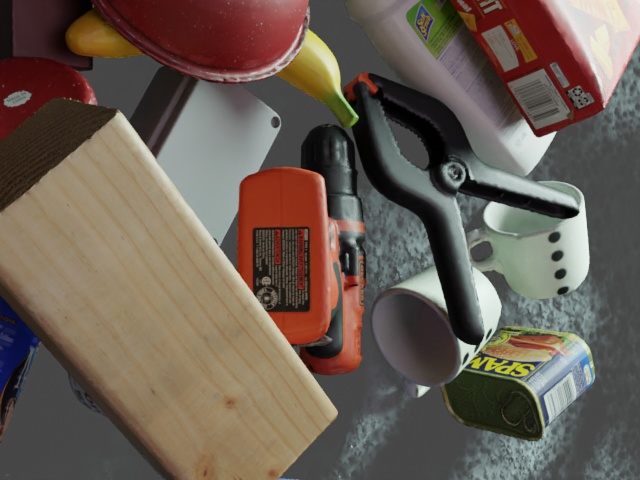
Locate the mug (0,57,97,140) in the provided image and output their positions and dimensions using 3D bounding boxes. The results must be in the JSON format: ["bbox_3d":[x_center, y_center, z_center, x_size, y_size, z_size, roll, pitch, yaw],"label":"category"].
[{"bbox_3d":[-0.152,-0.045,0.597,0.081,0.117,0.093,95,16,-48],"label":"mug"}]

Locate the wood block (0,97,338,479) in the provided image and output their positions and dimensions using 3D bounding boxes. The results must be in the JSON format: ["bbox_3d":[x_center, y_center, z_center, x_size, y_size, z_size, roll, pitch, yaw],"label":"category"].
[{"bbox_3d":[-0.091,0.038,0.543,0.090,0.091,0.206,-44,120,-17],"label":"wood block"}]

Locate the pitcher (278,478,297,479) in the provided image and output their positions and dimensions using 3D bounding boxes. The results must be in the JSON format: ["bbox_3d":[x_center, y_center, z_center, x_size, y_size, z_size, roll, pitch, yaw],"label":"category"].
[{"bbox_3d":[-0.083,0.210,0.653,0.242,0.145,0.149,25,69,-44],"label":"pitcher"}]

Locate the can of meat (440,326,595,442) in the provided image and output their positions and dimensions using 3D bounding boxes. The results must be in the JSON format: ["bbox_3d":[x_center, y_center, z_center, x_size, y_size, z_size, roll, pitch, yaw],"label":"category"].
[{"bbox_3d":[0.166,0.116,0.890,0.083,0.102,0.057,-31,113,-35],"label":"can of meat"}]

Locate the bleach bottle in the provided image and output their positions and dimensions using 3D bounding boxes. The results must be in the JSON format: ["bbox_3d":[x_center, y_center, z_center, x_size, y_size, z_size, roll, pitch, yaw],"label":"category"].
[{"bbox_3d":[0.096,-0.161,0.837,0.250,0.068,0.102,46,62,-29],"label":"bleach bottle"}]

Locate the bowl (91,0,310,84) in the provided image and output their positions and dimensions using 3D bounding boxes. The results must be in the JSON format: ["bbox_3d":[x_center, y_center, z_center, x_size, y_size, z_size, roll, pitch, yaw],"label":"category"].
[{"bbox_3d":[-0.063,-0.174,0.626,0.161,0.055,0.162,16,58,-27],"label":"bowl"}]

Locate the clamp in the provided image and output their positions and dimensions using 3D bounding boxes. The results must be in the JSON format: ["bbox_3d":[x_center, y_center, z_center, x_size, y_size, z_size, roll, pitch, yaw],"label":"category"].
[{"bbox_3d":[0.090,-0.035,0.798,0.210,0.036,0.164,41,59,-10],"label":"clamp"}]

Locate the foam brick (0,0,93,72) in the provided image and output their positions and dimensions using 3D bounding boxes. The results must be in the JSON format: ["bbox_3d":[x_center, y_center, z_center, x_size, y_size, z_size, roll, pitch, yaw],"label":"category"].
[{"bbox_3d":[-0.169,-0.140,0.632,0.051,0.053,0.078,-2,94,-39],"label":"foam brick"}]

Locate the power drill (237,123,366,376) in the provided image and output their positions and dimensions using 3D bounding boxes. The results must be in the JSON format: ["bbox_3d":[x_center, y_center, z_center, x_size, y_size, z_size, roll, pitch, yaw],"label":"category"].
[{"bbox_3d":[-0.005,0.001,0.713,0.187,0.057,0.184,20,67,-77],"label":"power drill"}]

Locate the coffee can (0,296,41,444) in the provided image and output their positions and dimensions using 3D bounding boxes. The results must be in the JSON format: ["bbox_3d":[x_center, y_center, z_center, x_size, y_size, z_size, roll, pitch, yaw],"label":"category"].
[{"bbox_3d":[-0.214,0.073,0.581,0.102,0.103,0.140,27,77,-37],"label":"coffee can"}]

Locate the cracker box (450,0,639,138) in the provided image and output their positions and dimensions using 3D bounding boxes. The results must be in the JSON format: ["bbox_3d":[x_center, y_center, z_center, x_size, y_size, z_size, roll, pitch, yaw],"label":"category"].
[{"bbox_3d":[0.189,-0.209,0.848,0.164,0.072,0.213,53,45,-17],"label":"cracker box"}]

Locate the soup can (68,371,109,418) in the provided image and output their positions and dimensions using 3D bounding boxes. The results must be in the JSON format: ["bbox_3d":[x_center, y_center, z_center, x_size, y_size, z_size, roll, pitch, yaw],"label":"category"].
[{"bbox_3d":[-0.106,0.085,0.668,0.068,0.102,0.068,-4,96,-39],"label":"soup can"}]

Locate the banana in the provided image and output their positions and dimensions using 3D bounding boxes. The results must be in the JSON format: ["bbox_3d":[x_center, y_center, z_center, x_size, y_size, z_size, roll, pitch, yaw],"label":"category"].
[{"bbox_3d":[-0.061,-0.122,0.658,0.197,0.037,0.069,10,45,-29],"label":"banana"}]
